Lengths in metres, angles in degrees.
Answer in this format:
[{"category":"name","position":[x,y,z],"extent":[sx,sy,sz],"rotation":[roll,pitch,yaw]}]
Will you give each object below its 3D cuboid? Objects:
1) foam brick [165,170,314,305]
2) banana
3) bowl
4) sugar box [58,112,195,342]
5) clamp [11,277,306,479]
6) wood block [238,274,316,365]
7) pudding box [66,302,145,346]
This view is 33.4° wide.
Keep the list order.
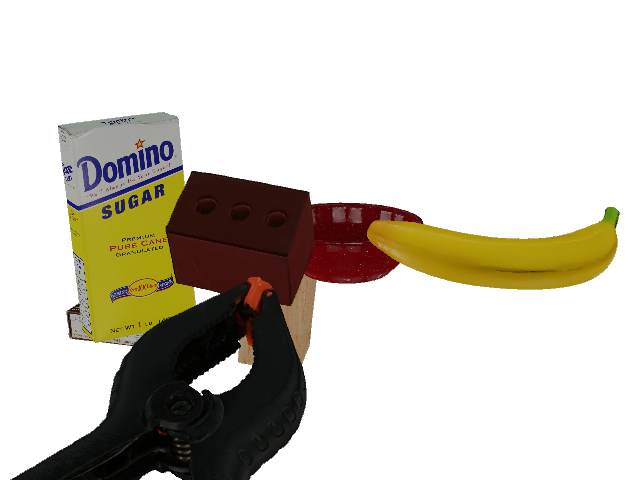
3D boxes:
[{"category":"foam brick","position":[-0.048,-0.001,0.651],"extent":[0.078,0.053,0.051],"rotation":[10,-40,10]},{"category":"banana","position":[0.135,0.008,0.775],"extent":[0.197,0.037,0.069],"rotation":[-2,30,-11]},{"category":"bowl","position":[0.026,0.005,1.109],"extent":[0.162,0.055,0.162],"rotation":[0,16,0]},{"category":"sugar box","position":[-0.157,-0.012,0.879],"extent":[0.093,0.176,0.048],"rotation":[-12,20,-25]},{"category":"clamp","position":[-0.046,0.082,0.412],"extent":[0.120,0.039,0.171],"rotation":[24,49,18]},{"category":"wood block","position":[-0.055,0.064,1.469],"extent":[0.090,0.206,0.090],"rotation":[9,21,6]},{"category":"pudding box","position":[-0.218,0.086,1.218],"extent":[0.114,0.039,0.090],"rotation":[3,17,17]}]
